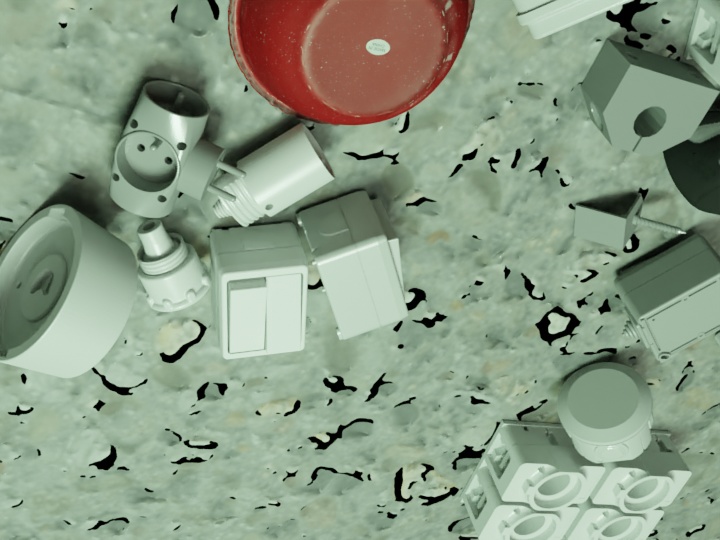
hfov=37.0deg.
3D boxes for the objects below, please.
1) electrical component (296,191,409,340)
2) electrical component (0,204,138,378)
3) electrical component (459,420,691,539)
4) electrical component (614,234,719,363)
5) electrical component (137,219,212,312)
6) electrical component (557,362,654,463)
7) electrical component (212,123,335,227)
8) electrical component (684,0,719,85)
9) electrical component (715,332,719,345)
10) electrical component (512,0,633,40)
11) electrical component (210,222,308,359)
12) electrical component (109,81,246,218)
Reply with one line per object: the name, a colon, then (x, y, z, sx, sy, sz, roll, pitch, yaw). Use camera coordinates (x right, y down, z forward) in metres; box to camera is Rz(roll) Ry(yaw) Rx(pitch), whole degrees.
electrical component: (0.000, 0.000, 0.774, 0.061, 0.061, 0.096, -19, 131, -2)
electrical component: (-0.191, 0.018, 0.702, 0.108, 0.108, 0.060, -43, 134, 18)
electrical component: (0.203, 0.204, 1.007, 0.186, 0.060, 0.105, 7, 125, -23)
electrical component: (0.252, 0.023, 0.875, 0.096, 0.061, 0.061, -30, 131, 7)
electrical component: (-0.133, -0.006, 0.740, 0.048, 0.048, 0.062, -21, 125, -1)
electrical component: (0.215, 0.125, 0.934, 0.080, 0.080, 0.051, -24, 137, 2)
electrical component: (-0.062, -0.059, 0.719, 0.081, 0.043, 0.043, -30, 131, 7)
electrical component: (0.331, -0.185, 0.732, 0.186, 0.060, 0.105, -7, 129, -13)
electrical component: (0.378, 0.066, 0.958, 0.100, 0.048, 0.100, -42, 128, 17)
electrical component: (0.144, -0.188, 0.627, 0.113, 0.078, 0.057, -18, 110, 32)
electrical component: (-0.072, 0.022, 0.770, 0.062, 0.061, 0.096, -6, 129, -13)
electrical component: (-0.112, -0.069, 0.684, 0.079, 0.044, 0.077, 25, 120, -3)
